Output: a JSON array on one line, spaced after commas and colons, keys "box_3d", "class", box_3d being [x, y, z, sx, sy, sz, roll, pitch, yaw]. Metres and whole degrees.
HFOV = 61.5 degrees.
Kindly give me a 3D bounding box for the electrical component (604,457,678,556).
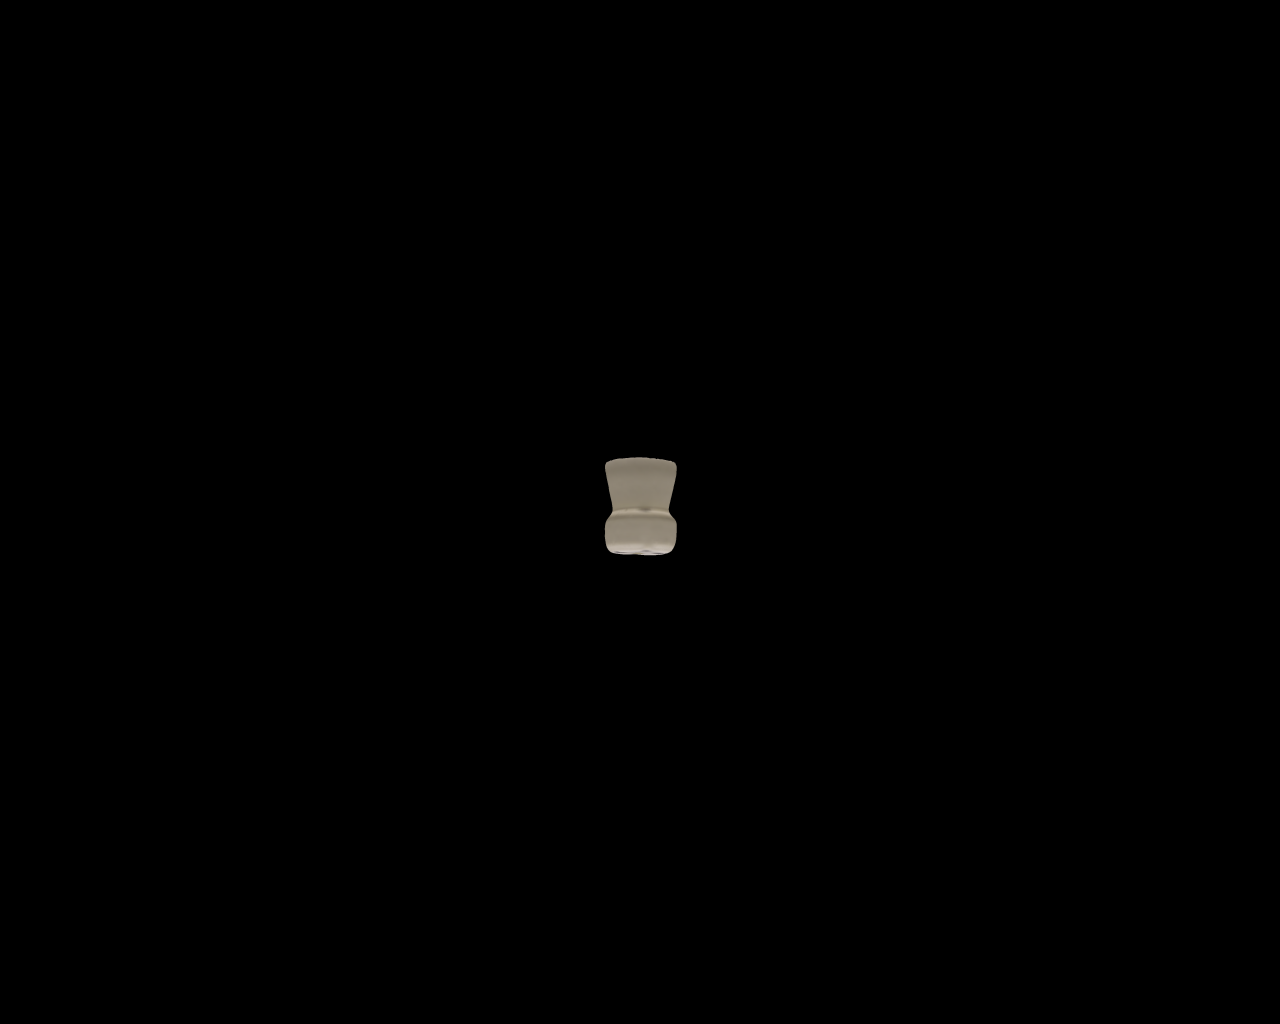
[{"box_3d": [0.001, -0.003, 0.650, 0.045, 0.055, 0.045, 0, -7, 0], "class": "electrical component"}]
